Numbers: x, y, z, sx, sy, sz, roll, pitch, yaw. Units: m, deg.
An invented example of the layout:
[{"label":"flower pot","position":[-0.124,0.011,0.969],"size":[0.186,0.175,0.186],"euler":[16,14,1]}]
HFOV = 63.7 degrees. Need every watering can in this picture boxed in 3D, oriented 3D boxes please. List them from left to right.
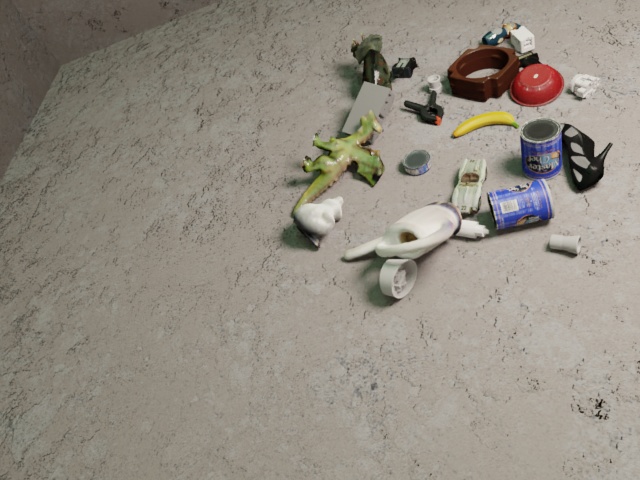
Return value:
[{"label":"watering can","position":[0.222,-0.012,1.340],"size":[0.227,0.103,0.345],"euler":[-28,9,-32]}]

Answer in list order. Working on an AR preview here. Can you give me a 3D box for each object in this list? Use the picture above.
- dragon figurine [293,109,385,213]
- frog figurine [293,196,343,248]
[{"label":"dragon figurine","position":[0.083,-0.234,1.638],"size":[0.243,0.120,0.415],"euler":[13,74,25]},{"label":"frog figurine","position":[0.005,-0.076,1.514],"size":[0.160,0.121,0.139],"euler":[-47,27,-4]}]
